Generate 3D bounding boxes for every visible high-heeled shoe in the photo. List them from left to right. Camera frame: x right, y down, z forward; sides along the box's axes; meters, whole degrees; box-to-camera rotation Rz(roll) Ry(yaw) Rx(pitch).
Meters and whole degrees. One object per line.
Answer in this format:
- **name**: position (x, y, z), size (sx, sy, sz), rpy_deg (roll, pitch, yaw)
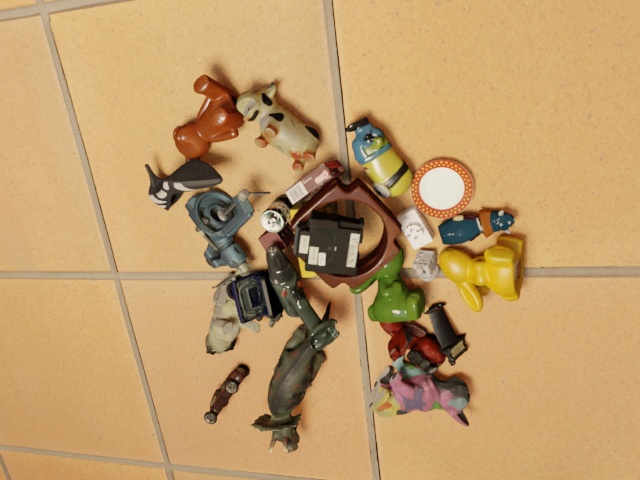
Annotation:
- **high-heeled shoe**: position (-0.304, -0.107, 1.226), size (0.249, 0.086, 0.145), rpy_deg (13, 141, 29)

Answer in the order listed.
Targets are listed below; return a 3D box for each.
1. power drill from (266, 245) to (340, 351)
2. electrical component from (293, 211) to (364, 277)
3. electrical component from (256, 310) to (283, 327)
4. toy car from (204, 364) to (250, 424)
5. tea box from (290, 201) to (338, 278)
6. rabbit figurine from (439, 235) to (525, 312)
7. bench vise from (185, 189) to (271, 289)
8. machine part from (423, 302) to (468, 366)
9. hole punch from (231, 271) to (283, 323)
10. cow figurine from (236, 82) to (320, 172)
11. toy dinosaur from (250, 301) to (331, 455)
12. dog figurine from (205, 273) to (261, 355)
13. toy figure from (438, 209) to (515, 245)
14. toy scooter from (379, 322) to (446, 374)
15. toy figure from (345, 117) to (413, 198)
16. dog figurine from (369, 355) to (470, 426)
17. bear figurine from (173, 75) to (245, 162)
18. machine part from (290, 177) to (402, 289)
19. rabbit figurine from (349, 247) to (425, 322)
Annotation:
- **power drill**: position (-0.047, 0.139, 1.208), size (0.207, 0.086, 0.231), rpy_deg (44, 160, 31)
- **electrical component**: position (0.016, 0.006, 1.062), size (0.134, 0.058, 0.114), rpy_deg (8, 108, -1)
- **electrical component**: position (-0.126, 0.175, 1.358), size (0.063, 0.021, 0.094), rpy_deg (25, 117, 5)
- **toy car**: position (-0.258, 0.417, 1.459), size (0.053, 0.089, 0.202), rpy_deg (34, 118, -2)
- **tea box**: position (-0.003, -0.004, 1.224), size (0.098, 0.068, 0.169), rpy_deg (-5, 112, 16)
- **rabbit figurine**: position (0.342, 0.064, 1.150), size (0.173, 0.122, 0.162), rpy_deg (7, 124, 28)
- **bench vise**: position (-0.211, -0.032, 1.227), size (0.240, 0.129, 0.223), rpy_deg (-37, 77, 46)
- **machine part**: position (0.292, 0.211, 1.236), size (0.039, 0.084, 0.138), rpy_deg (-23, 97, 56)
- **hole punch**: position (-0.146, 0.133, 1.281), size (0.092, 0.116, 0.142), rpy_deg (-15, 92, 13)
- **cow figurine**: position (-0.086, -0.245, 1.127), size (0.195, 0.127, 0.085), rpy_deg (32, 140, -16)
- **toy dinosaur**: position (-0.070, 0.347, 1.321), size (0.131, 0.192, 0.404), rpy_deg (18, 117, 5)
- **dog figurine**: position (-0.245, 0.192, 1.369), size (0.121, 0.172, 0.190), rpy_deg (15, 150, -29)
- **toy figure**: position (0.327, -0.031, 1.127), size (0.155, 0.058, 0.064), rpy_deg (-15, 145, 16)
- **toy scooter**: position (0.210, 0.248, 1.234), size (0.184, 0.135, 0.075), rpy_deg (35, 115, -2)
- **toy figure**: position (0.124, -0.170, 1.114), size (0.089, 0.082, 0.180), rpy_deg (-24, 101, 24)
- **dog figurine**: position (0.251, 0.384, 1.297), size (0.219, 0.108, 0.191), rpy_deg (29, 116, -1)
- **bear figurine**: position (-0.260, -0.248, 1.163), size (0.196, 0.132, 0.120), rpy_deg (-29, 80, 21)
- **machine part**: position (0.053, -0.015, 1.128), size (0.201, 0.087, 0.201), rpy_deg (-42, 104, 14)
- **rabbit figurine**: position (0.155, 0.093, 1.216), size (0.159, 0.121, 0.170), rpy_deg (-8, 91, 25)
